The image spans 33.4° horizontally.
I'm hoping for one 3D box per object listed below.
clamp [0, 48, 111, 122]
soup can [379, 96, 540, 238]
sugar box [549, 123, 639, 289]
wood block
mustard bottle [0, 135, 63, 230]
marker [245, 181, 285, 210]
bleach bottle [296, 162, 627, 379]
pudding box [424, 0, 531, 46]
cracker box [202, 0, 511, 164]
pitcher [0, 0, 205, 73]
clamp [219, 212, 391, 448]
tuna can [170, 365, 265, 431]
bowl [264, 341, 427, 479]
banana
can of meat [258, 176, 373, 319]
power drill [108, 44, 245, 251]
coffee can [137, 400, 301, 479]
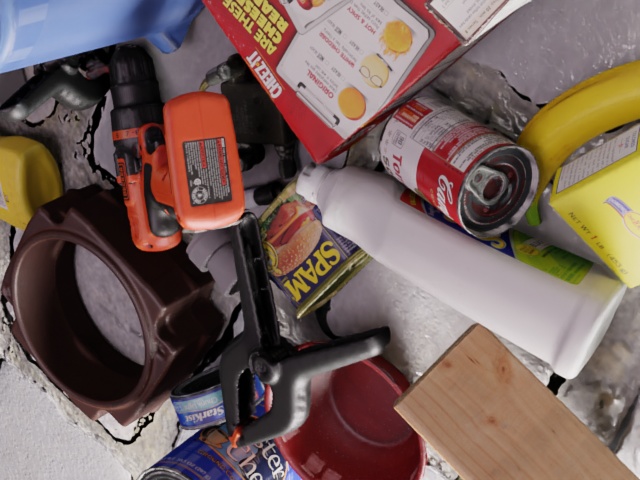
[{"bbox_3d":[-0.228,-0.161,0.900,0.039,0.171,0.120,-8,95,18],"label":"clamp"},{"bbox_3d":[0.096,-0.054,0.753,0.102,0.068,0.068,42,134,48],"label":"soup can"},{"bbox_3d":[0.244,-0.042,0.674,0.093,0.048,0.177,42,135,-17],"label":"sugar box"},{"bbox_3d":[0.158,0.166,0.789,0.090,0.091,0.206,-45,82,-1],"label":"wood block"},{"bbox_3d":[-0.351,-0.073,1.093,0.192,0.058,0.096,17,131,29],"label":"mustard bottle"},{"bbox_3d":[-0.078,-0.032,0.942,0.121,0.020,0.020,-11,103,38],"label":"marker"},{"bbox_3d":[0.091,0.007,0.778,0.251,0.102,0.068,27,113,19],"label":"bleach bottle"},{"bbox_3d":[0.120,-0.168,0.593,0.039,0.089,0.114,46,133,4],"label":"pudding box"},{"bbox_3d":[0.033,-0.182,0.763,0.214,0.072,0.164,-38,85,41],"label":"cracker box"},{"bbox_3d":[-0.198,-0.211,0.803,0.149,0.242,0.145,35,123,11],"label":"pitcher"},{"bbox_3d":[-0.029,0.101,0.878,0.165,0.036,0.210,34,126,28],"label":"clamp"},{"bbox_3d":[-0.095,0.142,0.987,0.086,0.085,0.034,-15,99,39],"label":"tuna can"},{"bbox_3d":[0.032,0.151,0.920,0.162,0.055,0.162,15,118,30],"label":"bowl"},{"bbox_3d":[0.195,-0.081,0.718,0.069,0.037,0.198,39,135,-17],"label":"banana"},{"bbox_3d":[-0.006,0.001,0.882,0.084,0.057,0.102,51,129,9],"label":"can of meat"},{"bbox_3d":[-0.126,-0.079,0.886,0.188,0.057,0.184,7,108,66],"label":"power drill"},{"bbox_3d":[-0.087,0.219,0.980,0.103,0.140,0.103,15,117,30],"label":"coffee can"}]
